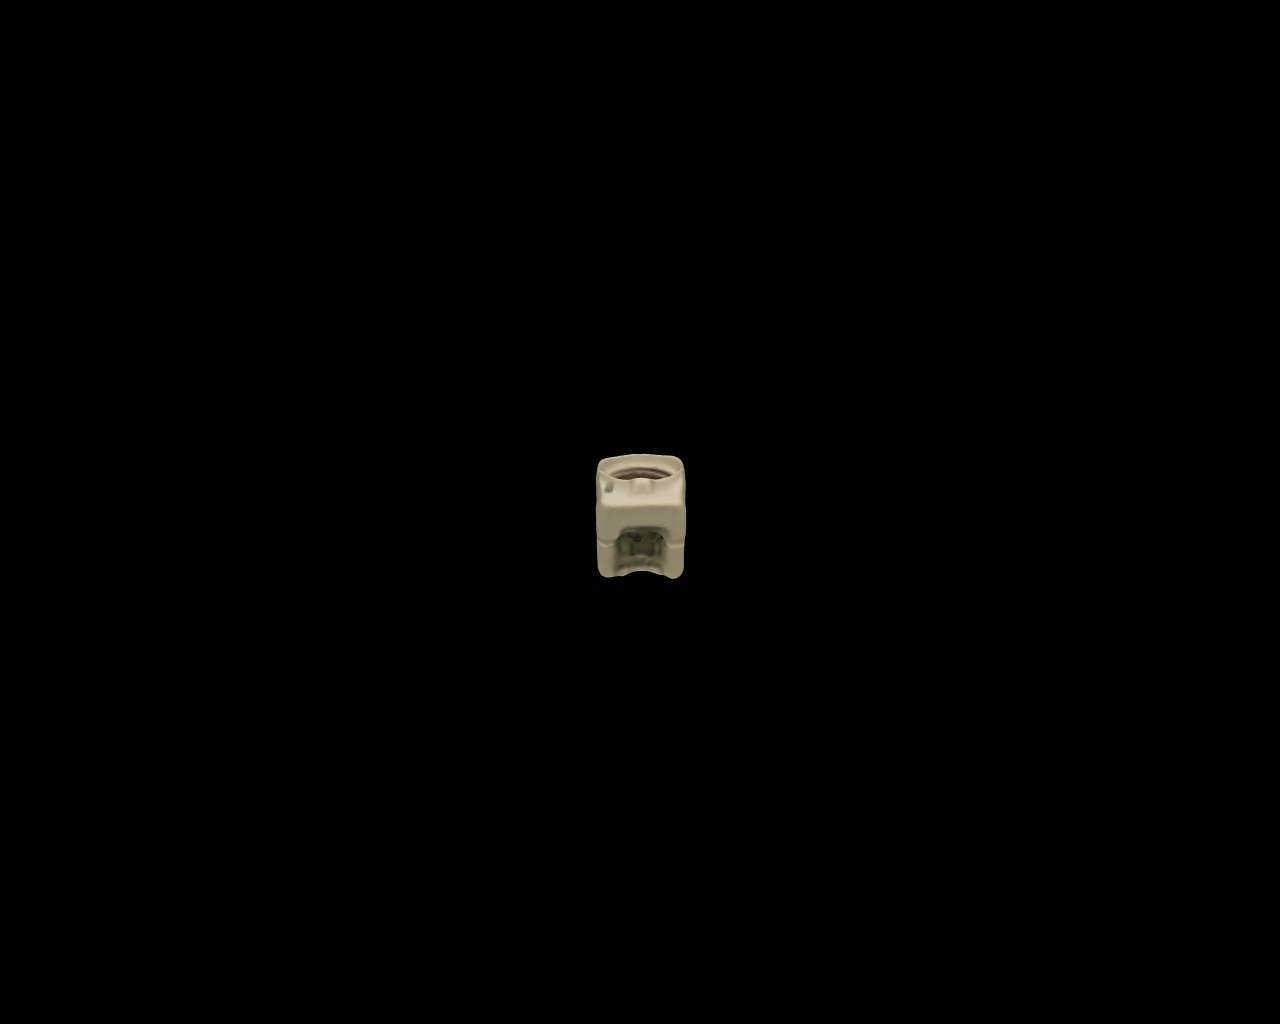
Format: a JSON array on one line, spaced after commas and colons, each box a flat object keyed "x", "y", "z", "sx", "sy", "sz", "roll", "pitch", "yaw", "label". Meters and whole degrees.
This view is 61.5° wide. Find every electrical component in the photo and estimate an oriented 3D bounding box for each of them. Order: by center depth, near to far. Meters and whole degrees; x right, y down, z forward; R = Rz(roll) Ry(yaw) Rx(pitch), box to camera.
[{"x": 0.001, "y": -0.003, "z": 0.650, "sx": 0.050, "sy": 0.055, "sz": 0.090, "roll": 0, "pitch": 21, "yaw": 0, "label": "electrical component"}]
